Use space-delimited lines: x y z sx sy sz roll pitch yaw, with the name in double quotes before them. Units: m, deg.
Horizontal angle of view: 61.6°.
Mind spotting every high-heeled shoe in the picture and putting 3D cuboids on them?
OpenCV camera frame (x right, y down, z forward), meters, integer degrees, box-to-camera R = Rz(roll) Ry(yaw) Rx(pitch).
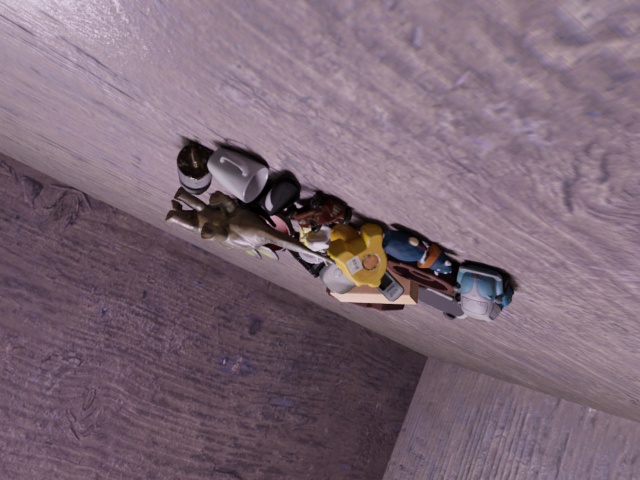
"high-heeled shoe" -0.124 -0.113 1.152 0.145 0.086 0.248 49 154 7

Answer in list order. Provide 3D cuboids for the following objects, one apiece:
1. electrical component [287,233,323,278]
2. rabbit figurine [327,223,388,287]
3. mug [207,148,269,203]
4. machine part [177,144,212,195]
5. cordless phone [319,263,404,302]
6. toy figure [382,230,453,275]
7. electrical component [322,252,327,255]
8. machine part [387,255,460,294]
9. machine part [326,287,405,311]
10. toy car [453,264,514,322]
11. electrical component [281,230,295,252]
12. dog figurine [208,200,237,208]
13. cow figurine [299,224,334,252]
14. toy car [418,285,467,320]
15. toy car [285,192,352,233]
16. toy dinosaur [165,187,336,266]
"electrical component" -0.047 0.042 1.587 0.134 0.058 0.114 44 173 20
"rabbit figurine" 0.084 0.021 1.192 0.162 0.122 0.173 51 177 -34
"mug" -0.169 -0.136 1.048 0.107 0.081 0.109 30 171 14
"machine part" -0.276 -0.152 1.188 0.079 0.079 0.243 26 169 -10
"cordless phone" 0.103 0.098 1.303 0.184 0.146 0.088 48 -173 16
"toy figure" 0.203 0.025 1.094 0.154 0.057 0.064 21 175 -13
"electrical component" 0.037 0.034 1.454 0.021 0.063 0.094 17 168 31
"machine part" 0.235 0.064 1.214 0.179 0.056 0.179 23 170 4
"machine part" 0.137 0.137 1.547 0.202 0.087 0.201 17 -175 37
"toy car" 0.344 0.120 1.138 0.109 0.103 0.161 17 165 35
"electrical component" -0.109 -0.009 1.535 0.047 0.075 0.119 32 164 -32
"dog figurine" -0.232 -0.048 1.531 0.191 0.108 0.219 24 174 -19
"cow figurine" -0.003 -0.006 1.339 0.098 0.068 0.167 -4 174 -9
"toy car" 0.308 0.149 1.423 0.202 0.056 0.073 24 134 -1
"toy car" -0.009 -0.051 1.155 0.089 0.053 0.202 25 163 -23
"toy dinosaur" -0.177 -0.025 1.170 0.472 0.105 0.198 20 174 40
